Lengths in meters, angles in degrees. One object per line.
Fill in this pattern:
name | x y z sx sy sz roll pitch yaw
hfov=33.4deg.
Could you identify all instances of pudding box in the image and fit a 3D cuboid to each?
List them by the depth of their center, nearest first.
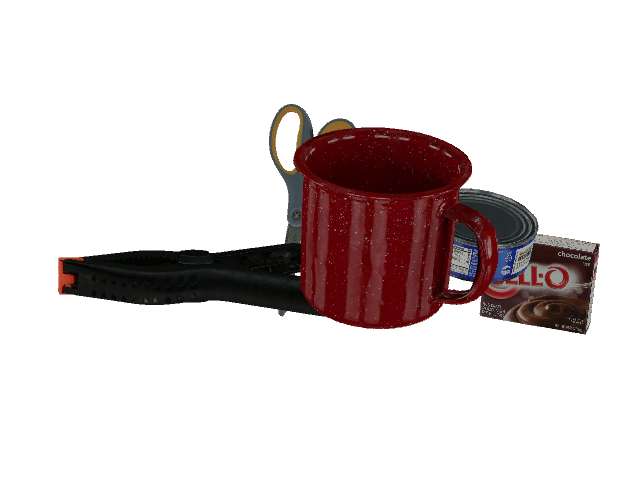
pudding box | 0.223 0.040 1.093 0.114 0.090 0.039 8 23 18

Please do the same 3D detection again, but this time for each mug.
mug | 0.041 -0.003 0.565 0.117 0.081 0.093 19 31 29

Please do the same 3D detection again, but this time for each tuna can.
tuna can | 0.115 -0.004 0.787 0.086 0.034 0.086 5 30 -3

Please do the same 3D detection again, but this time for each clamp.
clamp | -0.087 0.029 0.799 0.209 0.036 0.165 -1 10 -18

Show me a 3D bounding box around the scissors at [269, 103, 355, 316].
scissors | -0.004 -0.033 1.023 0.096 0.202 0.016 -7 -3 4
